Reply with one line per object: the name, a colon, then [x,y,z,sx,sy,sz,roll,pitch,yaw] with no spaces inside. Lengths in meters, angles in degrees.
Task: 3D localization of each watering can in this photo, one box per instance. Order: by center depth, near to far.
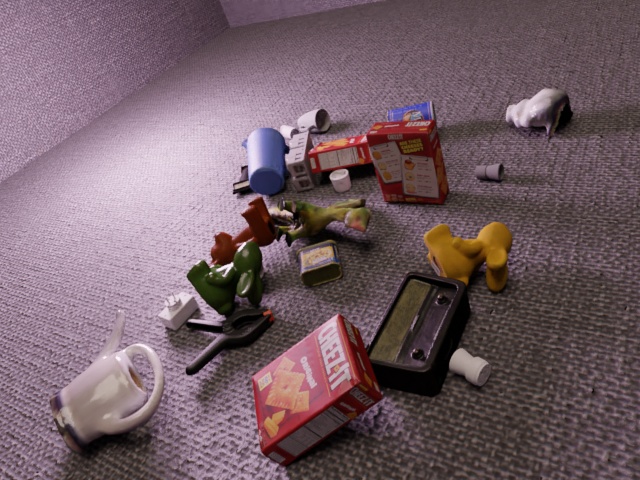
watering can: [-0.451,0.292,1.082,0.226,0.102,0.352,-34,38,-18]

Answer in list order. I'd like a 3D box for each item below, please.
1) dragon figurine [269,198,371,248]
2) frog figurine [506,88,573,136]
dragon figurine: [0.004,-0.068,1.359,0.243,0.121,0.413,-9,14,-19]
frog figurine: [0.601,-0.366,1.430,0.161,0.120,0.138,31,78,36]
